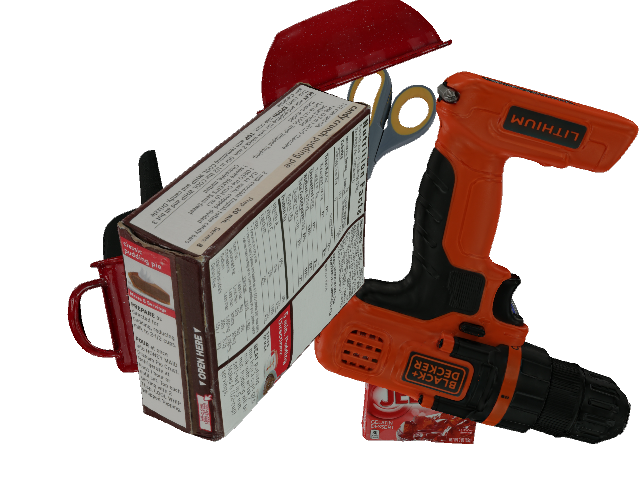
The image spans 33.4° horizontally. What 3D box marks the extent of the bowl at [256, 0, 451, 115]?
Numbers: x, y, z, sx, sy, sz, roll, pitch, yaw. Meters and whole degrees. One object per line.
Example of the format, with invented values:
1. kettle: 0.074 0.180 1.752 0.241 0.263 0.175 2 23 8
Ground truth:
1. bowl: 0.017 -0.150 0.829 0.162 0.055 0.162 -20 7 2

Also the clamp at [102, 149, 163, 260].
1. clamp: -0.158 -0.020 1.057 0.165 0.036 0.209 24 40 21

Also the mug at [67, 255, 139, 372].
1. mug: -0.123 0.050 0.763 0.117 0.081 0.093 -10 -2 -33

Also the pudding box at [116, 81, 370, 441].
1. pudding box: -0.023 0.006 0.399 0.039 0.090 0.113 19 41 24

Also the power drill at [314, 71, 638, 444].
1. power drill: 0.107 0.013 0.589 0.184 0.188 0.057 16 12 -5

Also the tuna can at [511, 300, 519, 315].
1. tuna can: 0.195 0.075 1.256 0.033 0.086 0.086 -30 7 -12

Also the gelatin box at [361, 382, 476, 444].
1. gelatin box: 0.079 0.121 0.836 0.089 0.073 0.030 3 24 -1

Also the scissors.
1. scissors: 0.059 -0.072 1.019 0.096 0.202 0.016 3 -12 7
